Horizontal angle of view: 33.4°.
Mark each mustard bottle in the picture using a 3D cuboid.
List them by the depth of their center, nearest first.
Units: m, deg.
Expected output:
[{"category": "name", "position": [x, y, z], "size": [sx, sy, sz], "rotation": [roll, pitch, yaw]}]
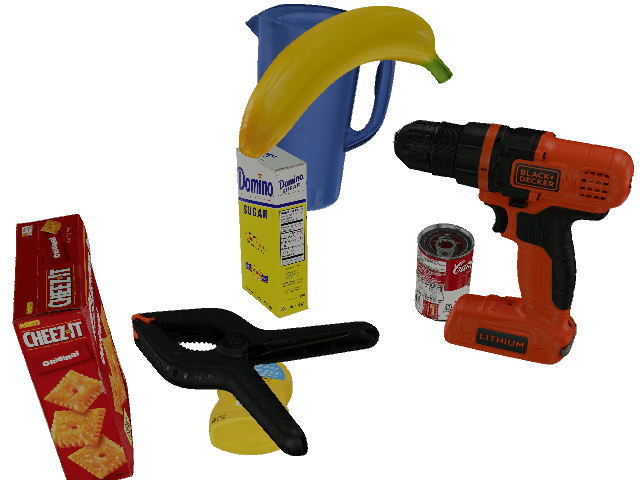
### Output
[{"category": "mustard bottle", "position": [-0.084, 0.191, 1.342], "size": [0.096, 0.058, 0.191], "rotation": [-2, 26, 1]}]

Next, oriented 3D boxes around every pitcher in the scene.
[{"category": "pitcher", "position": [-0.009, -0.163, 1.321], "size": [0.144, 0.243, 0.149], "rotation": [-9, 28, -29]}]

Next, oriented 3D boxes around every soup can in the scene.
[{"category": "soup can", "position": [0.149, 0.040, 1.299], "size": [0.068, 0.102, 0.068], "rotation": [0, 37, 0]}]

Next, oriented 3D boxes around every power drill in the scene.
[{"category": "power drill", "position": [0.143, -0.001, 0.849], "size": [0.185, 0.188, 0.057], "rotation": [12, 30, 20]}]

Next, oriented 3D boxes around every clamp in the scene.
[{"category": "clamp", "position": [-0.063, 0.095, 0.911], "size": [0.210, 0.036, 0.164], "rotation": [18, 36, 25]}]

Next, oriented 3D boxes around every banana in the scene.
[{"category": "banana", "position": [0.016, -0.117, 0.716], "size": [0.197, 0.069, 0.037], "rotation": [-25, 3, -34]}]

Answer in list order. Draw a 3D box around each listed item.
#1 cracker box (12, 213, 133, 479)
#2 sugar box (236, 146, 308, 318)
[{"category": "cracker box", "position": [-0.238, 0.107, 1.038], "size": [0.072, 0.214, 0.164], "rotation": [-11, 35, -8]}, {"category": "sugar box", "position": [-0.054, -0.013, 1.178], "size": [0.048, 0.176, 0.093], "rotation": [-17, 28, -27]}]
